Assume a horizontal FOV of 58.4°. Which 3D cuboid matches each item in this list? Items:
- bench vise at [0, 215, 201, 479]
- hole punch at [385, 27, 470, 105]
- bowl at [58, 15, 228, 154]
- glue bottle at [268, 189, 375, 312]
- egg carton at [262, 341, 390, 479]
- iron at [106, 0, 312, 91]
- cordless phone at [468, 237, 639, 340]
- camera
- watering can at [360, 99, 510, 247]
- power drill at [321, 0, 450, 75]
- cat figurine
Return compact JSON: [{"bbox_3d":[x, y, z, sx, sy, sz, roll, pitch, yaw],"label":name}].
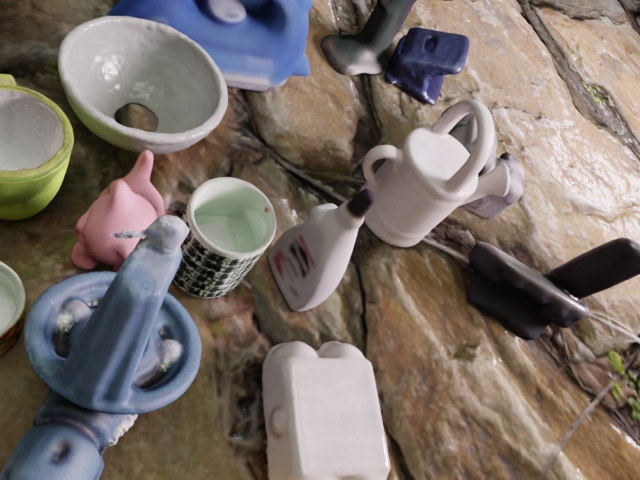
[{"bbox_3d":[-0.133,0.092,0.375,0.122,0.219,0.207,11,55,-23],"label":"bench vise"},{"bbox_3d":[0.164,-0.279,0.875,0.101,0.091,0.109,29,50,-10],"label":"hole punch"},{"bbox_3d":[-0.186,-0.148,0.598,0.168,0.074,0.167,15,54,-21],"label":"bowl"},{"bbox_3d":[0.005,0.002,0.545,0.037,0.173,0.078,-18,70,-37],"label":"glue bottle"},{"bbox_3d":[0.001,0.162,0.507,0.107,0.069,0.150,6,58,-27],"label":"egg carton"},{"bbox_3d":[-0.119,-0.273,0.673,0.259,0.141,0.118,-1,61,-31],"label":"iron"},{"bbox_3d":[0.278,0.029,0.677,0.148,0.184,0.094,28,50,-11],"label":"cordless phone"},{"bbox_3d":[0.213,-0.124,0.795,0.143,0.100,0.137,24,51,-14],"label":"camera"},{"bbox_3d":[0.138,-0.082,0.663,0.173,0.193,0.101,-10,65,-34],"label":"watering can"},{"bbox_3d":[0.089,-0.327,0.786,0.230,0.208,0.075,-17,69,-37],"label":"power drill"},{"bbox_3d":[-0.168,-0.022,0.497,0.067,0.117,0.128,20,52,-17],"label":"cat figurine"}]
